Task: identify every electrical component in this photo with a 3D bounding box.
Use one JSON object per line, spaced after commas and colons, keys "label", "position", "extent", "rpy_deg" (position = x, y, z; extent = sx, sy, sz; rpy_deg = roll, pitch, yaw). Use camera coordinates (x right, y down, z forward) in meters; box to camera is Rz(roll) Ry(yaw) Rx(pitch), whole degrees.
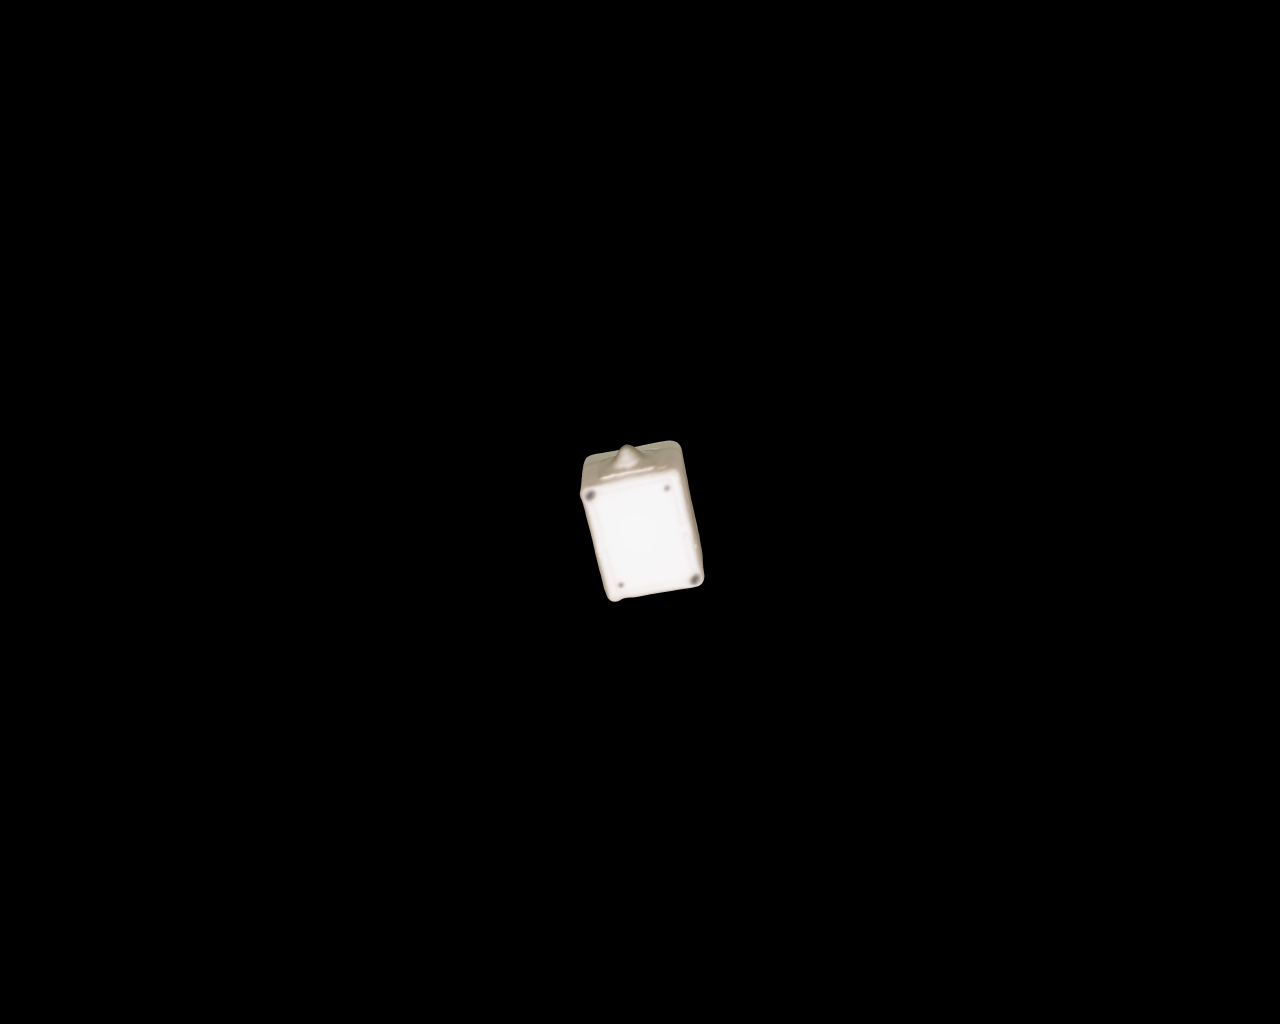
{"label": "electrical component", "position": [0.001, -0.003, 0.650], "extent": [0.062, 0.096, 0.061], "rpy_deg": [-11, 24, 5]}
